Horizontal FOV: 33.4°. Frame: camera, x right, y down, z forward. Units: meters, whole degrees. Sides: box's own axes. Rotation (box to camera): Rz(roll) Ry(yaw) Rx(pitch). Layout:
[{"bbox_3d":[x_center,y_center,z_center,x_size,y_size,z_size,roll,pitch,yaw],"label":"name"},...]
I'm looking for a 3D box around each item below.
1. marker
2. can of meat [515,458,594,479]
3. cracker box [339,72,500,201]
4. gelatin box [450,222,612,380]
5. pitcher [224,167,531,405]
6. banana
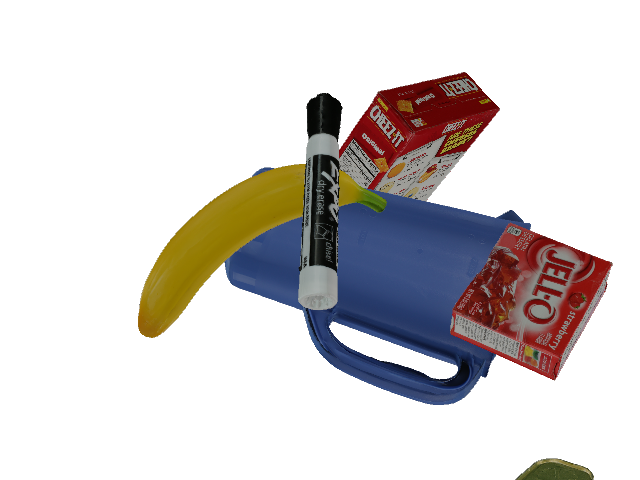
[{"bbox_3d":[0.000,-0.023,0.537,0.020,0.121,0.020,1,-29,1],"label":"marker"},{"bbox_3d":[0.193,0.251,0.920,0.058,0.084,0.101,11,26,41],"label":"can of meat"},{"bbox_3d":[0.081,-0.086,1.211,0.163,0.072,0.214,-21,-25,-45],"label":"cracker box"},{"bbox_3d":[0.135,0.036,0.681,0.073,0.030,0.089,24,53,22],"label":"gelatin box"},{"bbox_3d":[0.044,0.028,0.894,0.243,0.145,0.149,16,18,10],"label":"pitcher"},{"bbox_3d":[-0.054,-0.002,0.735,0.198,0.069,0.037,-28,16,7],"label":"banana"}]
